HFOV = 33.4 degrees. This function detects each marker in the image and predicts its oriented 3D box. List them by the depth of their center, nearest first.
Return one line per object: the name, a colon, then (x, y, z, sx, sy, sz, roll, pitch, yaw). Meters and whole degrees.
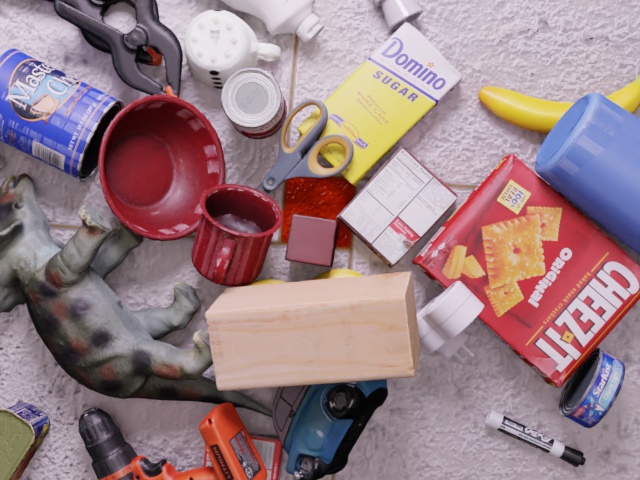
marker: (0.247, 0.228, 1.218, 0.121, 0.020, 0.020, 25, 90, 2)

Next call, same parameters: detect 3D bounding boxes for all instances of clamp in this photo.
clamp: (-0.200, -0.236, 1.194, 0.120, 0.039, 0.171, -39, 101, 10)
clamp: (-0.247, -0.292, 1.230, 0.210, 0.036, 0.164, 42, 87, -1)

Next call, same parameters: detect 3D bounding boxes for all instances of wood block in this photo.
wood block: (-0.004, 0.096, 1.117, 0.206, 0.090, 0.090, -5, 103, 11)

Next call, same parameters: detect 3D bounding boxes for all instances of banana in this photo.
banana: (0.282, -0.151, 1.216, 0.198, 0.037, 0.069, -6, 69, 0)

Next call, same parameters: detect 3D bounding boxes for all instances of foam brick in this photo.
foam brick: (-0.008, 0.001, 1.199, 0.051, 0.078, 0.053, 9, 89, 3)

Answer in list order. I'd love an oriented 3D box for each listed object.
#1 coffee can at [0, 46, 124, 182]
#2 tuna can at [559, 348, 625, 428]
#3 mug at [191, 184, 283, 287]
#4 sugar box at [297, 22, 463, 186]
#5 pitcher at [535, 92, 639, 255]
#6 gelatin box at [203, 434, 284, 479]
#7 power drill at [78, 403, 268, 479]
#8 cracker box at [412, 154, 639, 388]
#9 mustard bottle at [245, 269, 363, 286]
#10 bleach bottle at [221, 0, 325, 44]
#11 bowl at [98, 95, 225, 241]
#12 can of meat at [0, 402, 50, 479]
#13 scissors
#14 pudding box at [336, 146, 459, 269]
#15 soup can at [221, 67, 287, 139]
coffee can: (-0.306, -0.141, 1.197, 0.140, 0.103, 0.103, 26, 90, 1)
tuna can: (0.302, 0.165, 1.184, 0.034, 0.086, 0.086, 29, 90, 0)
mug: (-0.097, 0.004, 1.171, 0.093, 0.117, 0.082, 17, 125, -4)
sugar box: (0.068, -0.154, 1.215, 0.093, 0.048, 0.176, 45, 93, 3)
pitcher: (0.363, -0.059, 1.155, 0.243, 0.149, 0.145, 35, 117, -4)
gelatin box: (-0.089, 0.257, 1.221, 0.089, 0.030, 0.073, 7, 90, 5)
power drill: (-0.165, 0.246, 1.182, 0.188, 0.057, 0.184, -26, 95, 26)
cracker box: (0.236, 0.034, 1.195, 0.213, 0.072, 0.164, 42, 91, 1)
mustard bottle: (0.010, 0.082, 1.206, 0.191, 0.058, 0.096, -9, 97, 2)
bleach bottle: (-0.102, -0.312, 1.211, 0.251, 0.068, 0.102, 42, 78, 0)
bowl: (-0.187, -0.080, 1.194, 0.161, 0.055, 0.162, -1, 92, -39)
can of meat: (-0.354, 0.235, 1.202, 0.057, 0.084, 0.102, 32, 90, 1)
scissors: (-0.035, -0.062, 1.204, 0.096, 0.016, 0.202, 31, 108, 8)
pudding box: (0.088, -0.037, 1.217, 0.090, 0.039, 0.113, 43, 88, 2)
soup can: (-0.073, -0.152, 1.191, 0.068, 0.102, 0.068, 0, 89, 1)
